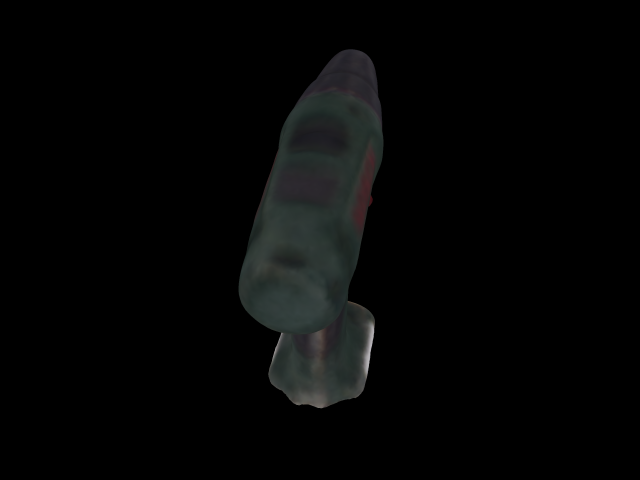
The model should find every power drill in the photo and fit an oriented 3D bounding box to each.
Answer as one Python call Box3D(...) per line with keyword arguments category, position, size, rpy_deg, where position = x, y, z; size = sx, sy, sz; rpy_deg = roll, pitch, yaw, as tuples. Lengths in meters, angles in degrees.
Box3D(category="power drill", position=(0.004, 0.001, 0.400), size=(0.075, 0.208, 0.229), rpy_deg=(6, 36, 8))
